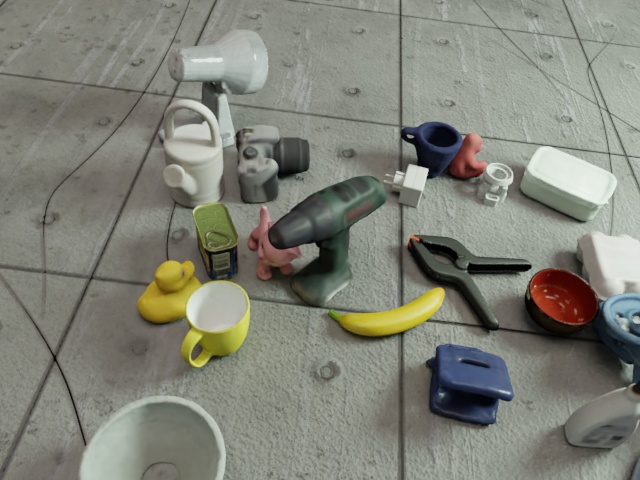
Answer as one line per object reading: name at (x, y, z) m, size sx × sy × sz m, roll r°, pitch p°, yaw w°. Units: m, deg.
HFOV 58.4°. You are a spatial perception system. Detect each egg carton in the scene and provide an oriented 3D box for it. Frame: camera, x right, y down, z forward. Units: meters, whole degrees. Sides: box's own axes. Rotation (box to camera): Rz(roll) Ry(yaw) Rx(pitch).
egg carton at (0.503, 0.052, 0.984) m, size 0.107 × 0.069 × 0.150 m, roll 6°, pitch 49°, yaw -2°

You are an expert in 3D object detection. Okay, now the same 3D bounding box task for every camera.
camera at (-0.087, -0.154, 1.067) m, size 0.137 × 0.101 × 0.143 m, roll -2°, pitch 49°, yaw -9°

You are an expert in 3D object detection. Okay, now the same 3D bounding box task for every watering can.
watering can at (-0.217, -0.150, 0.985) m, size 0.101 × 0.194 × 0.172 m, roll -4°, pitch 50°, yaw -11°

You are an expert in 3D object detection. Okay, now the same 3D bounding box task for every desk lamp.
desk lamp at (-0.204, -0.281, 1.088) m, size 0.204 × 0.213 × 0.117 m, roll -30°, pitch 59°, yaw -29°

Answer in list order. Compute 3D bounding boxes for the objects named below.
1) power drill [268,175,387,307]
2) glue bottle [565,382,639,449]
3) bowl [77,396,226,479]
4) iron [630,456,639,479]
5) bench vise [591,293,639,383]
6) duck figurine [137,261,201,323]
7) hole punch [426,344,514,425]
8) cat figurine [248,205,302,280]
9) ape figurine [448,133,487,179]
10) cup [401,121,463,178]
power drill at (0.008, 0.003, 0.871) m, size 0.075 × 0.208 × 0.230 m, roll 36°, pitch 54°, yaw 23°
glue bottle at (0.390, 0.224, 0.751) m, size 0.078 × 0.173 × 0.037 m, roll 6°, pitch 49°, yaw -2°
bowl at (-0.197, 0.280, 0.693) m, size 0.167 × 0.075 × 0.167 m, roll 4°, pitch 49°, yaw -4°
iron at (0.447, 0.336, 0.682) m, size 0.118 × 0.141 × 0.259 m, roll 29°, pitch 52°, yaw 18°
bench vise at (0.504, 0.131, 0.815) m, size 0.122 × 0.220 × 0.207 m, roll -26°, pitch 57°, yaw -26°
duck figurine at (-0.229, 0.070, 0.864) m, size 0.105 × 0.086 × 0.077 m, roll -33°, pitch 60°, yaw -30°
hole punch at (0.210, 0.192, 0.810) m, size 0.108 × 0.091 × 0.101 m, roll 11°, pitch 49°, yaw 3°
cat figurine at (-0.074, 0.001, 0.923) m, size 0.067 × 0.118 × 0.127 m, roll -12°, pitch 52°, yaw -17°
ape figurine at (0.296, -0.171, 1.137) m, size 0.076 × 0.092 × 0.077 m, roll -7°, pitch 50°, yaw -13°
cup at (0.211, -0.173, 1.126) m, size 0.117 × 0.095 × 0.092 m, roll 14°, pitch 49°, yaw 6°
